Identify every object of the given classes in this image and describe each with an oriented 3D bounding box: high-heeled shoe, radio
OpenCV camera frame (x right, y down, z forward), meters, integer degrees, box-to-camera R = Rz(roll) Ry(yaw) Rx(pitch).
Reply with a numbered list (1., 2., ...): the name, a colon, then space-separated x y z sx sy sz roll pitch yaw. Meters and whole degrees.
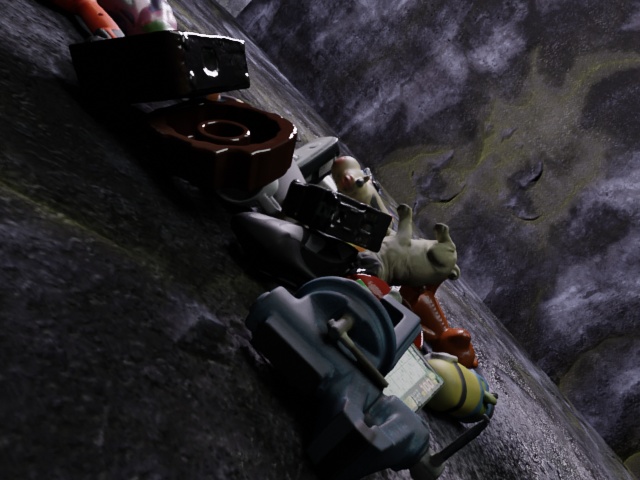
1. high-heeled shoe: -0.032 0.011 0.725 0.145 0.086 0.249 37 8 4
2. radio: -0.183 -0.214 0.674 0.229 0.131 0.073 -54 139 -67

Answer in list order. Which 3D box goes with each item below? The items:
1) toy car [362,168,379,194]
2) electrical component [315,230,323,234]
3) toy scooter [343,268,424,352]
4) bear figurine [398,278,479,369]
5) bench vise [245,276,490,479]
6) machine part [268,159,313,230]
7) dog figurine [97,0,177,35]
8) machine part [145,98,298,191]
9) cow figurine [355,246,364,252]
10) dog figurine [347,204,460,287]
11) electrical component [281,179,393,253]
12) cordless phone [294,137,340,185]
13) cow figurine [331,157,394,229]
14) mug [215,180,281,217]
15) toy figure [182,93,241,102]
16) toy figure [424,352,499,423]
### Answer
1. toy car: 0.083 -0.087 1.274 0.103 0.161 0.109 0 28 -3
2. electrical component: -0.002 -0.003 0.903 0.074 0.048 0.119 45 15 -14
3. toy scooter: 0.098 0.128 0.784 0.183 0.075 0.135 40 25 -27
4. bear figurine: 0.227 0.159 1.001 0.120 0.131 0.196 -19 58 -40
5. bench vise: 0.050 0.113 0.525 0.224 0.128 0.240 32 27 17
6. machine part: -0.056 -0.077 0.878 0.079 0.079 0.243 39 15 -32
7. dog figurine: -0.284 -0.336 0.858 0.219 0.108 0.191 57 15 25
8. machine part: -0.118 -0.118 0.653 0.179 0.056 0.179 6 32 -4
9. cow figurine: 0.027 -0.018 1.006 0.167 0.068 0.098 50 7 5
10. dog figurine: 0.136 0.057 0.899 0.172 0.121 0.190 28 52 14
11. electrical component: 0.030 -0.031 0.745 0.134 0.058 0.115 19 6 -41
12. cordless phone: -0.068 -0.182 1.053 0.184 0.146 0.088 39 -32 18
13. cow figurine: 0.080 -0.076 1.060 0.194 0.085 0.127 59 13 -21
14. mug: -0.091 -0.078 0.769 0.109 0.081 0.107 43 5 8
15. toy figure: -0.189 -0.244 0.980 0.154 0.064 0.058 35 -17 -29
16. toy figure: 0.212 0.233 0.823 0.180 0.082 0.089 41 13 -35
